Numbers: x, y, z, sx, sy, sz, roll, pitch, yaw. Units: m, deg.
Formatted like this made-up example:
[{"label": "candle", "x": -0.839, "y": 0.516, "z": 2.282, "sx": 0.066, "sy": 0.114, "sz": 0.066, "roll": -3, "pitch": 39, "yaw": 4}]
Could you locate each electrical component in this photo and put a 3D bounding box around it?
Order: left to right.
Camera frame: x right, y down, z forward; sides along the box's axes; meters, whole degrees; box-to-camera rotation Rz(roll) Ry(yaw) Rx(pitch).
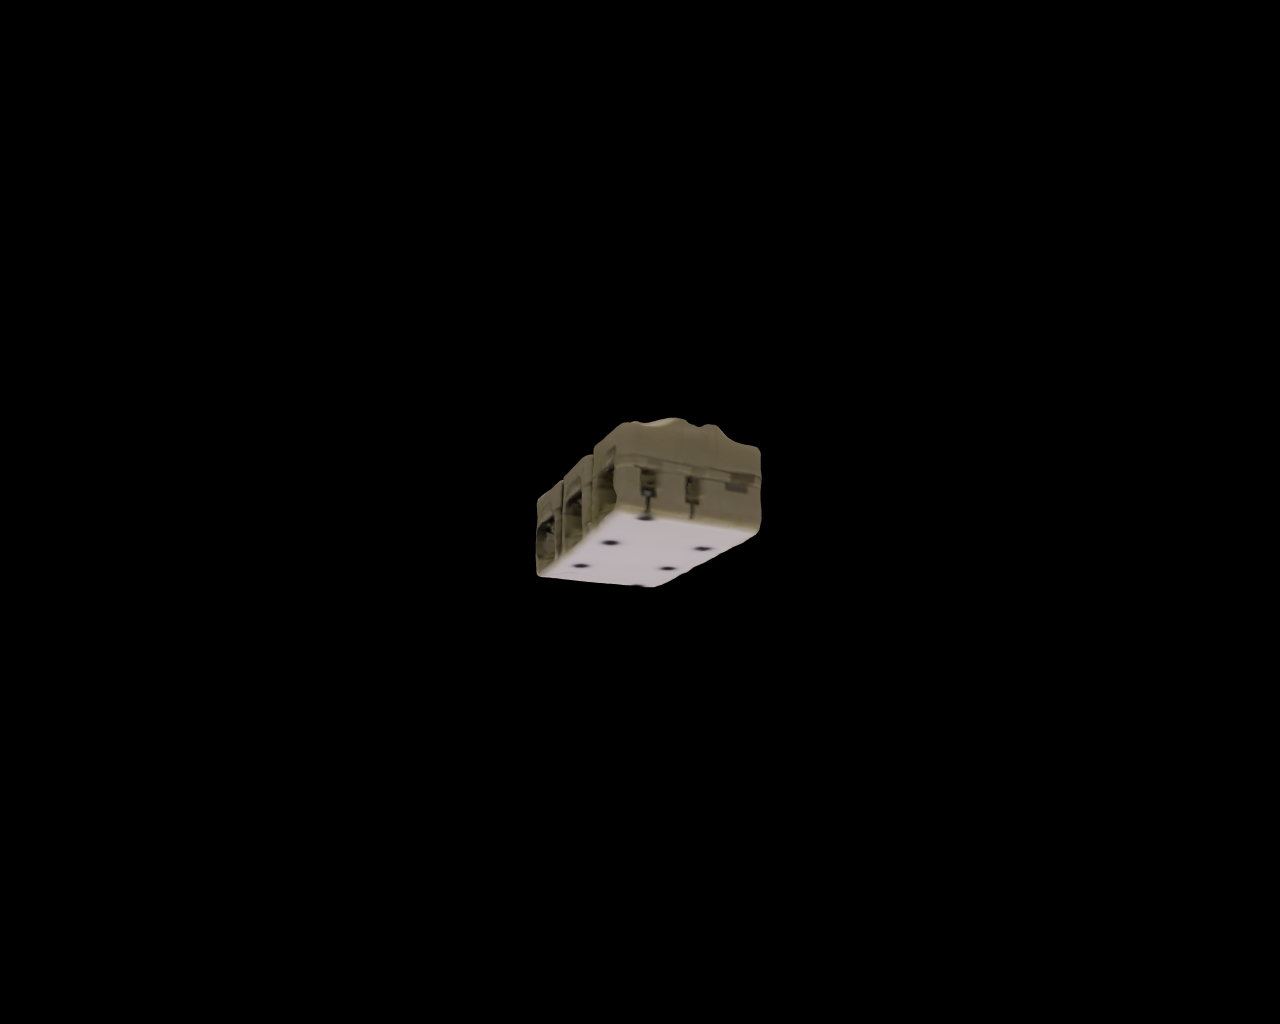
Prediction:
[{"label": "electrical component", "x": 0.001, "y": -0.003, "z": 0.650, "sx": 0.089, "sy": 0.062, "sz": 0.150, "roll": 8, "pitch": -20, "yaw": -22}]
